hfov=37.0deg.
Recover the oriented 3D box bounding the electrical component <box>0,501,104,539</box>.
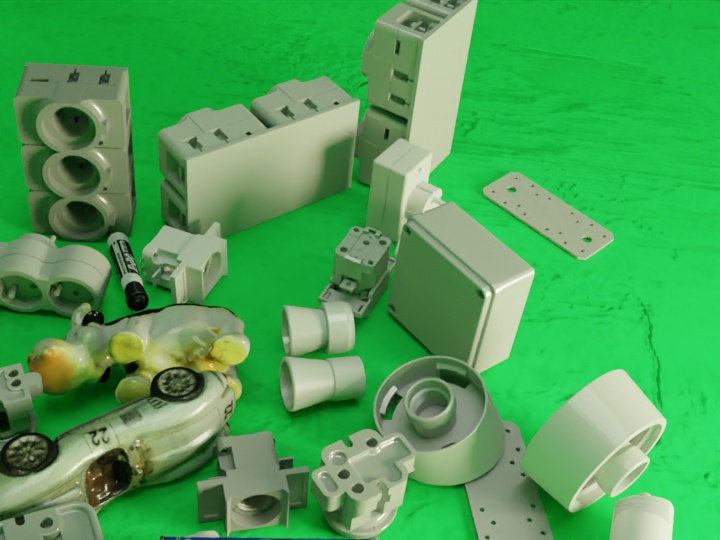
[{"bbox_3d":[-0.217,0.200,0.710,0.095,0.059,0.053,-13,46,-20],"label":"electrical component"}]

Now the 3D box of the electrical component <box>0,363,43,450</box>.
[{"bbox_3d":[-0.269,0.107,0.806,0.066,0.055,0.048,-14,46,-21],"label":"electrical component"}]

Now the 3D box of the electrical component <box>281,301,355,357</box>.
[{"bbox_3d":[-0.036,0.050,0.905,0.055,0.045,0.045,-5,44,-13],"label":"electrical component"}]

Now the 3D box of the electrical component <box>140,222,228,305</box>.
[{"bbox_3d":[-0.156,-0.007,0.953,0.064,0.042,0.081,19,43,14],"label":"electrical component"}]

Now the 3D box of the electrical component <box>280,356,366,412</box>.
[{"bbox_3d":[-0.028,0.089,0.868,0.065,0.044,0.044,-4,44,-18],"label":"electrical component"}]

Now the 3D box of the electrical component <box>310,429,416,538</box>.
[{"bbox_3d":[0.001,0.158,0.784,0.078,0.057,0.058,-21,49,-27],"label":"electrical component"}]

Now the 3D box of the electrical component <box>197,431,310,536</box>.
[{"bbox_3d":[-0.081,0.155,0.790,0.081,0.042,0.063,-5,41,-14],"label":"electrical component"}]

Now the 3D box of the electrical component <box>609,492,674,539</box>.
[{"bbox_3d":[0.204,0.196,0.781,0.043,0.043,0.081,15,43,8],"label":"electrical component"}]

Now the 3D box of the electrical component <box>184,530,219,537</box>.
[{"bbox_3d":[-0.125,0.202,0.739,0.061,0.035,0.035,-12,46,-15],"label":"electrical component"}]

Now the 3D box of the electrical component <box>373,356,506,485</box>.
[{"bbox_3d":[0.061,0.118,0.843,0.099,0.064,0.099,-9,48,10],"label":"electrical component"}]

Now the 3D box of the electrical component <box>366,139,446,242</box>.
[{"bbox_3d":[0.052,-0.067,1.013,0.076,0.083,0.047,27,47,21],"label":"electrical component"}]

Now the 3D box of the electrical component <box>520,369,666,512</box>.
[{"bbox_3d":[0.180,0.134,0.802,0.108,0.108,0.060,-26,58,-30],"label":"electrical component"}]

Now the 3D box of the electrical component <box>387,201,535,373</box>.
[{"bbox_3d":[0.082,0.017,0.909,0.056,0.108,0.109,-24,51,-32],"label":"electrical component"}]

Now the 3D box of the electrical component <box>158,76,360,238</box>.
[{"bbox_3d":[-0.097,-0.106,1.019,0.186,0.105,0.060,-24,51,-29],"label":"electrical component"}]

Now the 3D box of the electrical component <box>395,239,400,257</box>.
[{"bbox_3d":[0.070,-0.018,0.988,0.065,0.044,0.044,26,43,-7],"label":"electrical component"}]

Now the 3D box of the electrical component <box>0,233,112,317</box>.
[{"bbox_3d":[-0.283,-0.006,0.927,0.138,0.052,0.073,6,43,-1],"label":"electrical component"}]

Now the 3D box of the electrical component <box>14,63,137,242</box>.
[{"bbox_3d":[-0.252,-0.103,0.963,0.089,0.150,0.061,2,42,-6],"label":"electrical component"}]

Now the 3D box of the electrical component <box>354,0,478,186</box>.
[{"bbox_3d":[0.050,-0.175,1.053,0.060,0.186,0.105,26,46,20],"label":"electrical component"}]

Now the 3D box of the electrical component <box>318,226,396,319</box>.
[{"bbox_3d":[0.000,0.000,0.950,0.042,0.063,0.081,20,45,15],"label":"electrical component"}]
